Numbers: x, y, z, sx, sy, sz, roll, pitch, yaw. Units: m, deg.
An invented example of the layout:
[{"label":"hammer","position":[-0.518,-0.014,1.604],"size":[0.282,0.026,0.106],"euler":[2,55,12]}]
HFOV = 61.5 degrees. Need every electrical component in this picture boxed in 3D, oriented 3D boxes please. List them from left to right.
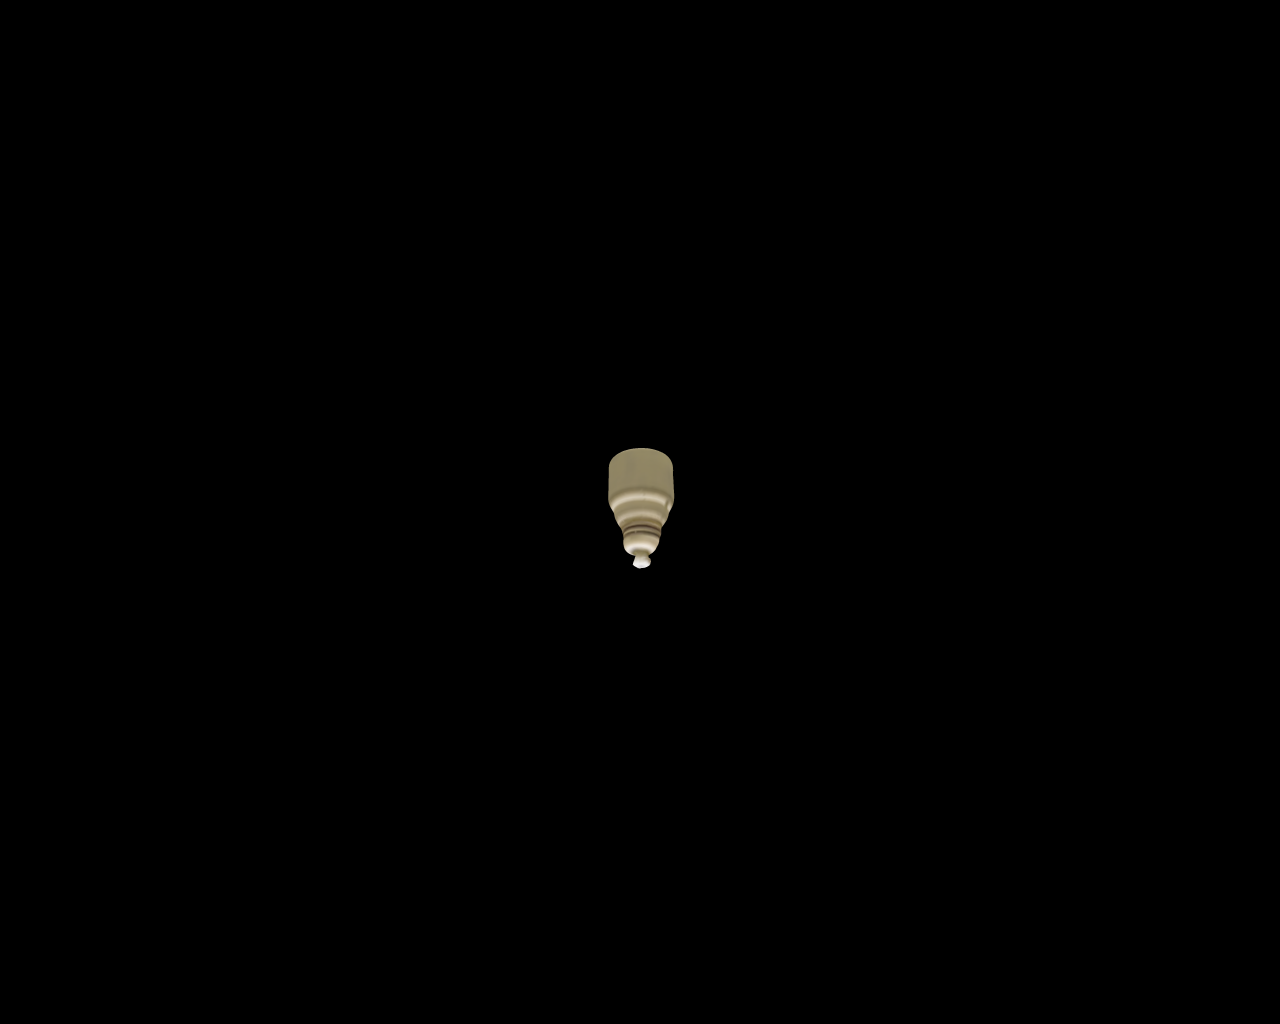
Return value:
[{"label":"electrical component","position":[0.001,-0.003,0.650],"size":[0.040,0.078,0.040],"euler":[0,-28,0]}]
